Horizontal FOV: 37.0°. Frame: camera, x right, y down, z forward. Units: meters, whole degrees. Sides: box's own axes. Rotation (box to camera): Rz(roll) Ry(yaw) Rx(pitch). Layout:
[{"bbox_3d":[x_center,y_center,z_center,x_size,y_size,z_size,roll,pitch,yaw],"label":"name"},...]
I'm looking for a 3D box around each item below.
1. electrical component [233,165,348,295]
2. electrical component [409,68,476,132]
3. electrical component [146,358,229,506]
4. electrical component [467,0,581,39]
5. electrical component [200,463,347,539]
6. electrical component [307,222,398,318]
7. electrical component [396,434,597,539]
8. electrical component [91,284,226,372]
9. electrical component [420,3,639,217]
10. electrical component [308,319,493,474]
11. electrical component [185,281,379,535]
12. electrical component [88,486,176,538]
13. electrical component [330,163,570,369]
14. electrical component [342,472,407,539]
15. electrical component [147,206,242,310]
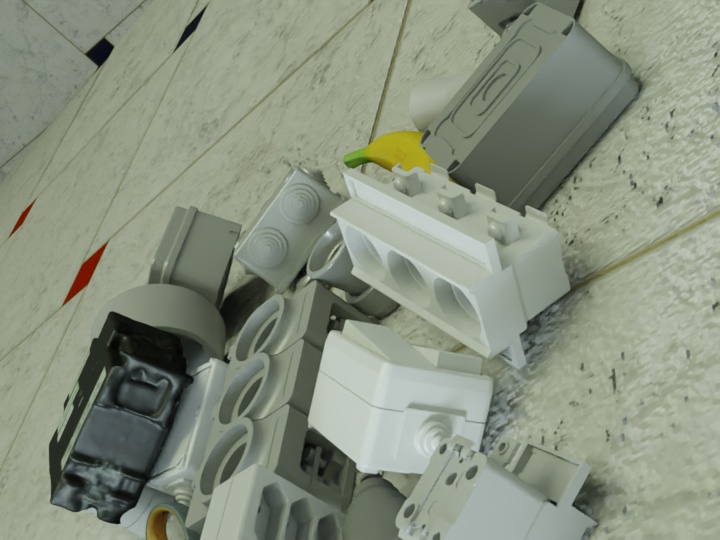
[{"bbox_3d":[-0.056,-0.034,0.837,0.099,0.048,0.099,-54,8,3],"label":"electrical component"},{"bbox_3d":[0.071,-0.117,0.743,0.065,0.044,0.044,-9,50,54],"label":"electrical component"},{"bbox_3d":[-0.099,0.119,0.729,0.062,0.061,0.096,-29,40,49],"label":"electrical component"},{"bbox_3d":[0.109,-0.178,0.720,0.042,0.064,0.081,-22,39,54],"label":"electrical component"},{"bbox_3d":[-0.047,0.149,0.549,0.076,0.083,0.047,-36,29,38],"label":"electrical component"},{"bbox_3d":[0.000,0.000,0.697,0.045,0.055,0.045,-43,25,26],"label":"electrical component"},{"bbox_3d":[0.053,0.104,0.442,0.081,0.064,0.042,-59,22,-9],"label":"electrical component"},{"bbox_3d":[-0.158,0.072,0.848,0.108,0.108,0.060,-45,31,21],"label":"electrical component"},{"bbox_3d":[0.098,-0.091,0.631,0.113,0.057,0.078,-50,23,11],"label":"electrical component"},{"bbox_3d":[0.022,0.065,0.537,0.096,0.062,0.061,-159,81,-67],"label":"electrical component"},{"bbox_3d":[-0.048,0.090,0.661,0.089,0.062,0.150,-37,29,36],"label":"electrical component"},{"bbox_3d":[-0.200,0.163,0.839,0.138,0.074,0.052,-8,51,60],"label":"electrical component"},{"bbox_3d":[0.048,-0.010,0.569,0.063,0.078,0.121,-34,36,-20],"label":"electrical component"},{"bbox_3d":[0.011,0.126,0.523,0.040,0.040,0.078,-48,23,15],"label":"electrical component"},{"bbox_3d":[-0.145,0.010,0.910,0.113,0.057,0.078,113,174,-49],"label":"electrical component"}]
